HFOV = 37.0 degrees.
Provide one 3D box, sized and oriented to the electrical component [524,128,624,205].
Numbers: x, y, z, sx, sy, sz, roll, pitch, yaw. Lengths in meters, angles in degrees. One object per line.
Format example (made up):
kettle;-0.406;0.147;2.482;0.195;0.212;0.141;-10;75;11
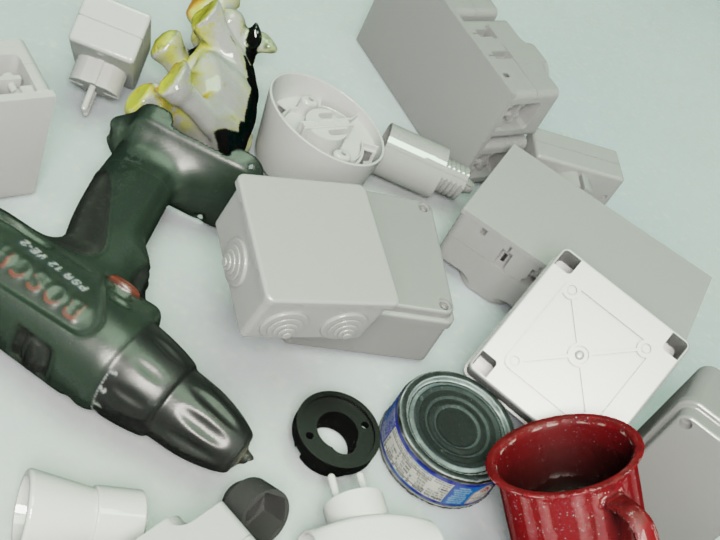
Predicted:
electrical component;0.176;-0.070;0.907;0.083;0.047;0.075;13;46;-16

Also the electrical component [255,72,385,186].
electrical component;-0.030;-0.101;0.816;0.099;0.064;0.099;14;46;-15

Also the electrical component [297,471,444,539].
electrical component;0.001;0.152;0.617;0.077;0.044;0.079;2;50;-26

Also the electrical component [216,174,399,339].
electrical component;-0.035;-0.006;0.650;0.100;0.048;0.099;3;57;-31

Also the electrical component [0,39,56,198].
electrical component;-0.276;-0.088;0.659;0.150;0.089;0.061;-13;58;-36

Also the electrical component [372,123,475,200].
electrical component;0.053;-0.081;0.855;0.081;0.043;0.043;23;44;-9

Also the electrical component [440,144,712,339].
electrical component;0.164;-0.001;0.828;0.186;0.060;0.105;35;44;6

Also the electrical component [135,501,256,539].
electrical component;-0.096;0.165;0.550;0.055;0.050;0.089;45;46;16

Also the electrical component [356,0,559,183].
electrical component;0.081;-0.175;0.911;0.060;0.105;0.186;-9;56;-33

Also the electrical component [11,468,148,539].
electrical component;-0.145;0.130;0.565;0.065;0.044;0.044;12;46;-24

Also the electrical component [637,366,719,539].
electrical component;0.217;0.129;0.701;0.078;0.113;0.057;38;41;9

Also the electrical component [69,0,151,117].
electrical component;-0.186;-0.147;0.778;0.047;0.083;0.075;21;83;-9

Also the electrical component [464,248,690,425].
electrical component;0.145;0.060;0.729;0.109;0.056;0.108;39;84;9

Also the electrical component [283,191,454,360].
electrical component;0.000;0.000;0.745;0.109;0.056;0.108;9;48;-20
